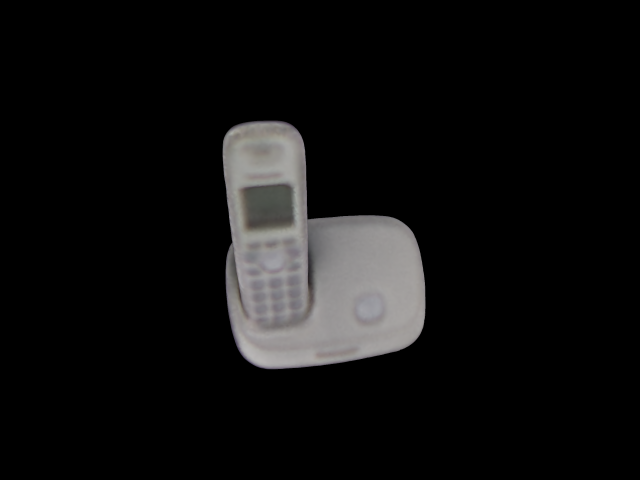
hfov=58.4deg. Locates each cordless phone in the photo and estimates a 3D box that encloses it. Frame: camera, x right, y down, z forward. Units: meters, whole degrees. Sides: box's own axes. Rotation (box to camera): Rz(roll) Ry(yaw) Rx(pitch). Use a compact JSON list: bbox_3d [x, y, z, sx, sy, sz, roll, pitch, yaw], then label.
[{"bbox_3d":[0.004,0.001,0.400,0.147,0.185,0.094,-8,43,-8],"label":"cordless phone"}]
